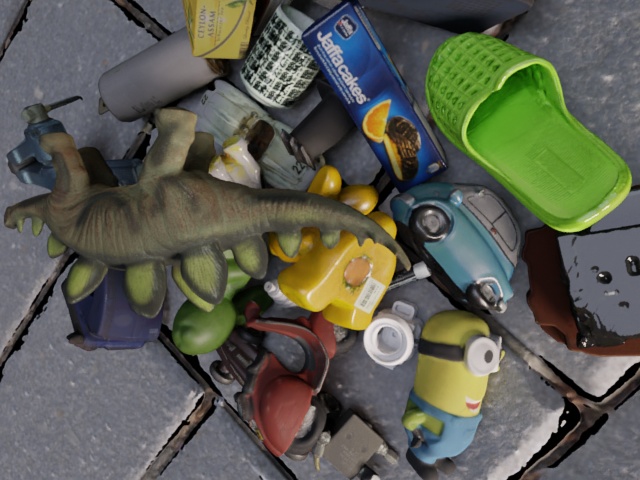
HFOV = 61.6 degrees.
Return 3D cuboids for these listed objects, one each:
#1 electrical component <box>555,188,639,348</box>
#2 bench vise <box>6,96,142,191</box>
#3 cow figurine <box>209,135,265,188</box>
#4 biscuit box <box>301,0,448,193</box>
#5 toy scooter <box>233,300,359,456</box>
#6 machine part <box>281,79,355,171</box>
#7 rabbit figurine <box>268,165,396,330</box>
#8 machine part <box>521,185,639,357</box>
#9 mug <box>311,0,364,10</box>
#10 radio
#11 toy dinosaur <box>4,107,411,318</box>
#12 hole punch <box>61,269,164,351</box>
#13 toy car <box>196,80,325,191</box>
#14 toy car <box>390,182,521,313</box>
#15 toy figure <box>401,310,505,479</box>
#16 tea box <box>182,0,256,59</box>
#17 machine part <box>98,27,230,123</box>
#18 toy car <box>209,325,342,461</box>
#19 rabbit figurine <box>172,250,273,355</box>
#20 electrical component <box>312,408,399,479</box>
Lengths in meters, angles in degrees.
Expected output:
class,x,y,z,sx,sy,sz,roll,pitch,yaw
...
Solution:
class,x,y,z,sx,sy,sz,roll,pitch,yaw
electrical component,0.275,0.023,0.476,0.115,0.058,0.134,-13,88,23
bench vise,-0.306,-0.083,0.728,0.241,0.129,0.223,3,109,32
cow figurine,-0.137,-0.070,0.685,0.167,0.068,0.098,0,132,49
biscuit box,0.062,-0.151,0.573,0.063,0.059,0.202,-29,110,21
toy scooter,-0.043,0.142,0.615,0.135,0.075,0.184,29,66,-10
machine part,0.010,-0.144,0.628,0.084,0.039,0.139,32,66,14
rabbit figurine,-0.001,-0.002,0.616,0.173,0.122,0.162,25,94,54
machine part,0.288,0.031,0.531,0.180,0.056,0.179,1,92,24
mug,0.039,-0.329,0.617,0.110,0.080,0.107,19,92,29
radio,0.086,-0.274,0.528,0.230,0.131,0.073,12,95,-9
toy dinosaur,-0.148,-0.023,0.545,0.472,0.105,0.198,-5,84,20
hole punch,-0.271,0.085,0.733,0.092,0.142,0.116,-34,67,16
toy car,-0.080,-0.131,0.683,0.202,0.056,0.073,38,105,17
toy car,0.154,-0.006,0.565,0.103,0.109,0.161,-41,85,-1
toy figure,0.136,0.165,0.585,0.089,0.082,0.180,21,101,19
tea box,-0.128,-0.309,0.643,0.098,0.068,0.170,112,148,-51
machine part,-0.211,-0.224,0.726,0.243,0.079,0.079,-19,84,21
toy car,-0.064,0.189,0.686,0.202,0.053,0.089,41,109,16
rabbit figurine,-0.135,0.056,0.658,0.121,0.159,0.170,0,73,25
electrical component,0.035,0.246,0.624,0.078,0.045,0.102,-41,96,-5
